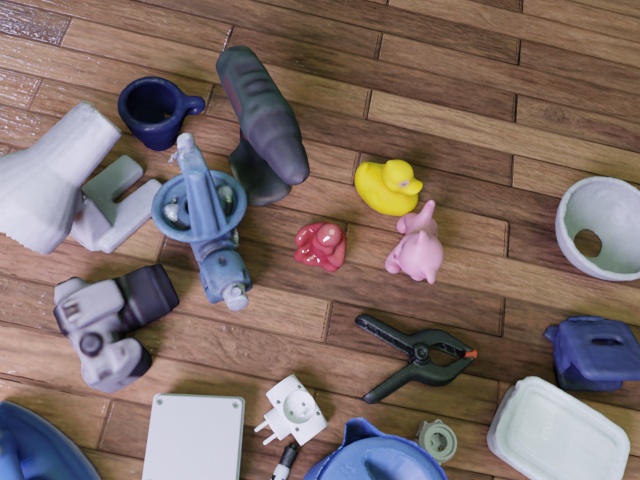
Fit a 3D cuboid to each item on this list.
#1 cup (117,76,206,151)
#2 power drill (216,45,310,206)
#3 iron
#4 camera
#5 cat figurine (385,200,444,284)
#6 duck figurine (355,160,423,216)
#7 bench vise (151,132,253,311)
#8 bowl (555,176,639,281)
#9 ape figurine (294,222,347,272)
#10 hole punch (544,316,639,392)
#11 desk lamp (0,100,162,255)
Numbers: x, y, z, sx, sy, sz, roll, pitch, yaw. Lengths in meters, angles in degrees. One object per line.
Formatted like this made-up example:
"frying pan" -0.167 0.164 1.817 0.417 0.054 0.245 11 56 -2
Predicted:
"cup" -0.223 -0.174 0.826 0.118 0.095 0.091 -9 70 -12
"power drill" -0.076 -0.133 0.769 0.076 0.208 0.229 -20 72 -15
"iron" -0.307 0.275 0.605 0.119 0.141 0.258 -31 76 -19
"camera" -0.243 0.095 0.710 0.137 0.101 0.143 -26 74 -17
"cat figurine" 0.139 0.004 0.794 0.067 0.117 0.128 18 67 -1
"duck figurine" 0.104 -0.089 0.844 0.104 0.086 0.077 31 67 5
"bench vise" -0.128 -0.026 0.711 0.122 0.219 0.207 -38 78 -20
"bowl" 0.423 -0.008 0.864 0.167 0.074 0.167 3 68 -7
"ape figurine" 0.007 0.003 0.789 0.076 0.092 0.077 -31 75 -18
"hole punch" 0.381 0.152 0.784 0.109 0.091 0.101 1 68 -8
"desk lamp" -0.303 -0.065 0.705 0.118 0.213 0.203 39 68 9
